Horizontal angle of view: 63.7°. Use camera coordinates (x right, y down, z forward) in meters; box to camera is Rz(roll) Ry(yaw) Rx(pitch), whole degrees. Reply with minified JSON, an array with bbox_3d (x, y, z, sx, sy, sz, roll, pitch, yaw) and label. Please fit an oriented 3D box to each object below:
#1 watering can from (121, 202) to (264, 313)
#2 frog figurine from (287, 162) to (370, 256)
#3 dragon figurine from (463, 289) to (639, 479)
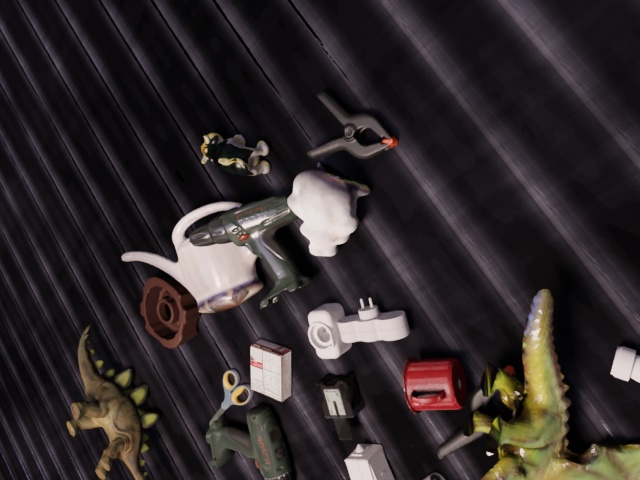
[{"bbox_3d":[-0.262,0.055,1.115,0.345,0.104,0.225,-23,85,18],"label":"watering can"},{"bbox_3d":[0.003,-0.046,0.922,0.138,0.124,0.158,25,103,7],"label":"frog figurine"},{"bbox_3d":[0.357,0.288,0.755,0.243,0.124,0.404,17,108,2],"label":"dragon figurine"}]
